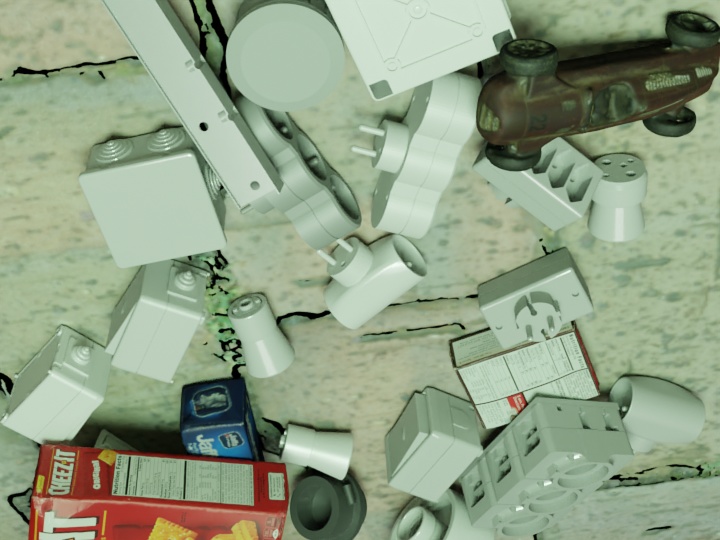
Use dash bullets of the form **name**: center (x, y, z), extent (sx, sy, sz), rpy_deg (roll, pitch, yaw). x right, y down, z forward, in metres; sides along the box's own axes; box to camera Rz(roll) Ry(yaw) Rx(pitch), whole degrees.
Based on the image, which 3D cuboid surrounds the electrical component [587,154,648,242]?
- **electrical component**: center (0.200, -0.056, 0.835), extent (0.045, 0.045, 0.055), rpy_deg (-6, 128, 2)

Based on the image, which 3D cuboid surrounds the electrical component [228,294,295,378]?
- **electrical component**: center (-0.086, 0.053, 0.910), extent (0.044, 0.044, 0.065), rpy_deg (-15, 123, 9)

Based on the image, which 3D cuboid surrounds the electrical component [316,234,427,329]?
- **electrical component**: center (0.000, 0.000, 0.870), extent (0.077, 0.043, 0.079), rpy_deg (-38, 121, 24)

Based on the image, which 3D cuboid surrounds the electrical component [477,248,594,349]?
- **electrical component**: center (0.145, 0.033, 0.878), extent (0.083, 0.075, 0.047), rpy_deg (-25, 115, 16)

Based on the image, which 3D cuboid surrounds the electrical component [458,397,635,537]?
- **electrical component**: center (0.168, 0.183, 0.980), extent (0.089, 0.061, 0.150), rpy_deg (7, 140, -24)

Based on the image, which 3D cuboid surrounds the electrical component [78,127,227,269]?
- **electrical component**: center (-0.153, -0.056, 0.815), extent (0.100, 0.048, 0.099), rpy_deg (-11, 128, 6)

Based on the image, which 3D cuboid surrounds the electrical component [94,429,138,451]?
- **electrical component**: center (-0.217, 0.217, 1.015), extent (0.063, 0.078, 0.121), rpy_deg (-22, 129, 41)

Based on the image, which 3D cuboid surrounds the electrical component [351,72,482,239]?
- **electrical component**: center (0.031, -0.089, 0.796), extent (0.074, 0.052, 0.138), rpy_deg (13, 127, -13)

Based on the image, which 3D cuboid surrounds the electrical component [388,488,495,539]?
- **electrical component**: center (0.071, 0.260, 1.040), extent (0.060, 0.108, 0.108), rpy_deg (37, 118, -20)

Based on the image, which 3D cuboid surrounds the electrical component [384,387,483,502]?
- **electrical component**: center (0.059, 0.163, 0.989), extent (0.061, 0.061, 0.096), rpy_deg (23, 123, -19)

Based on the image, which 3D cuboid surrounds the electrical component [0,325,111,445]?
- **electrical component**: center (-0.252, 0.099, 0.923), extent (0.061, 0.061, 0.096), rpy_deg (34, 119, -26)

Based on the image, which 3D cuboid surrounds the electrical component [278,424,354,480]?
- **electrical component**: center (-0.043, 0.166, 1.000), extent (0.065, 0.044, 0.044), rpy_deg (14, 126, -8)

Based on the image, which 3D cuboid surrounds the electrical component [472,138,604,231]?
- **electrical component**: center (0.125, -0.070, 0.816), extent (0.083, 0.047, 0.076), rpy_deg (35, 154, -13)

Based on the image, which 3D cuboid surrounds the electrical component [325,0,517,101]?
- **electrical component**: center (0.036, -0.185, 0.719), extent (0.109, 0.056, 0.108), rpy_deg (-20, 126, 12)

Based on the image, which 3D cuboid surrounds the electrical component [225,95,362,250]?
- **electrical component**: center (-0.066, -0.066, 0.809), extent (0.074, 0.052, 0.138), rpy_deg (-29, 124, 18)

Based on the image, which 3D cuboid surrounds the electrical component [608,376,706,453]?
- **electrical component**: center (0.264, 0.141, 0.994), extent (0.077, 0.043, 0.079), rpy_deg (16, 126, -15)

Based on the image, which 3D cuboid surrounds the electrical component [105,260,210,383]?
- **electrical component**: center (-0.164, 0.034, 0.876), extent (0.061, 0.061, 0.096), rpy_deg (19, 125, -17)

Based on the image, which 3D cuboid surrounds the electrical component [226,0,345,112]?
- **electrical component**: center (-0.051, -0.154, 0.742), extent (0.080, 0.051, 0.080), rpy_deg (-1, 128, -2)
